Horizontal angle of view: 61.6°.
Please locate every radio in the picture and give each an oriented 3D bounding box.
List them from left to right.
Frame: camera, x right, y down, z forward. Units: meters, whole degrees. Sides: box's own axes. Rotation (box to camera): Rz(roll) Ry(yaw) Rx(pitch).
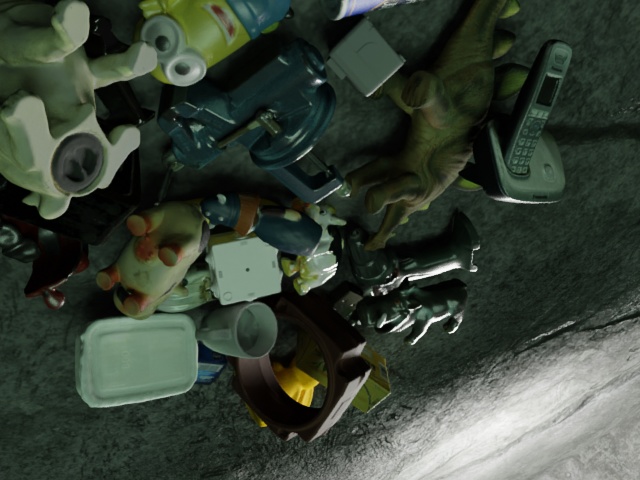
[{"bbox_3d":[-0.287,-0.089,0.507,0.229,0.131,0.073,26,120,-41],"label":"radio"}]

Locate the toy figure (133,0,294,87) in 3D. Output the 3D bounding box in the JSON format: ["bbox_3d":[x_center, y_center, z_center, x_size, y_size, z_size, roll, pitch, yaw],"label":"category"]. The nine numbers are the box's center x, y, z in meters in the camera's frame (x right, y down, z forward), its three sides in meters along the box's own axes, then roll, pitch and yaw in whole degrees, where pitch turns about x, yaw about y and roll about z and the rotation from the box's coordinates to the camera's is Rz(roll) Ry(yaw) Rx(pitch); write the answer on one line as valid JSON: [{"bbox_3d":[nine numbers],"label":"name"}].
[{"bbox_3d":[-0.093,-0.215,0.511,0.180,0.089,0.082,-38,100,1],"label":"toy figure"}]

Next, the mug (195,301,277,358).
[{"bbox_3d":[-0.136,0.136,0.794,0.107,0.080,0.109,-10,179,42],"label":"mug"}]

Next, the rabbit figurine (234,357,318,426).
[{"bbox_3d":[-0.056,0.272,1.006,0.173,0.122,0.162,-33,141,-20],"label":"rabbit figurine"}]

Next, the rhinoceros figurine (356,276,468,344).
[{"bbox_3d":[0.150,0.109,0.859,0.190,0.073,0.112,-8,142,-16],"label":"rhinoceros figurine"}]

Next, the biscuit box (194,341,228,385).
[{"bbox_3d":[-0.250,0.181,0.854,0.202,0.063,0.059,17,123,-38],"label":"biscuit box"}]

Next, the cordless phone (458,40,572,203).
[{"bbox_3d":[0.260,-0.137,0.639,0.146,0.089,0.184,-2,121,-37],"label":"cordless phone"}]

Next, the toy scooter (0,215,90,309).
[{"bbox_3d":[-0.314,-0.001,0.583,0.075,0.135,0.183,-24,137,2],"label":"toy scooter"}]

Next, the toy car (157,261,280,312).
[{"bbox_3d":[-0.157,0.060,0.778,0.202,0.056,0.073,-8,136,-19],"label":"toy car"}]

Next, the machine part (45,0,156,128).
[{"bbox_3d":[-0.207,-0.163,0.522,0.039,0.084,0.138,-59,160,-27],"label":"machine part"}]

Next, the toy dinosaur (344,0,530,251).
[{"bbox_3d":[0.160,-0.167,0.669,0.198,0.105,0.470,-4,131,-33],"label":"toy dinosaur"}]

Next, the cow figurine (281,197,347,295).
[{"bbox_3d":[0.000,-0.002,0.778,0.098,0.068,0.167,-21,143,-25],"label":"cow figurine"}]

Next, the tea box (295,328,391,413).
[{"bbox_3d":[0.040,0.219,0.960,0.169,0.098,0.068,38,111,-17],"label":"tea box"}]

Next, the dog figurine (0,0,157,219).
[{"bbox_3d":[-0.252,-0.123,0.431,0.172,0.191,0.121,-69,160,-7],"label":"dog figurine"}]

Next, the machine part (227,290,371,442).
[{"bbox_3d":[-0.039,0.195,0.847,0.087,0.202,0.201,-7,133,-56],"label":"machine part"}]

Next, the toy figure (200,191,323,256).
[{"bbox_3d":[-0.074,-0.023,0.670,0.154,0.058,0.064,21,104,-15],"label":"toy figure"}]

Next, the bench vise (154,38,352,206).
[{"bbox_3d":[-0.057,-0.107,0.612,0.223,0.129,0.240,-37,133,17],"label":"bench vise"}]

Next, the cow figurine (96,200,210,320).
[{"bbox_3d":[-0.195,0.028,0.643,0.195,0.085,0.127,-49,176,35],"label":"cow figurine"}]

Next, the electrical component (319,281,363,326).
[{"bbox_3d":[0.043,0.117,0.939,0.078,0.045,0.102,-37,137,15],"label":"electrical component"}]

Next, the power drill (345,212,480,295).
[{"bbox_3d":[0.153,0.029,0.878,0.207,0.086,0.231,-25,140,-6],"label":"power drill"}]
